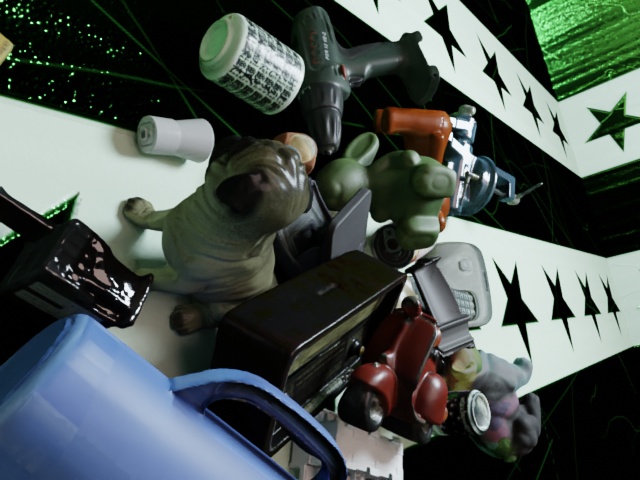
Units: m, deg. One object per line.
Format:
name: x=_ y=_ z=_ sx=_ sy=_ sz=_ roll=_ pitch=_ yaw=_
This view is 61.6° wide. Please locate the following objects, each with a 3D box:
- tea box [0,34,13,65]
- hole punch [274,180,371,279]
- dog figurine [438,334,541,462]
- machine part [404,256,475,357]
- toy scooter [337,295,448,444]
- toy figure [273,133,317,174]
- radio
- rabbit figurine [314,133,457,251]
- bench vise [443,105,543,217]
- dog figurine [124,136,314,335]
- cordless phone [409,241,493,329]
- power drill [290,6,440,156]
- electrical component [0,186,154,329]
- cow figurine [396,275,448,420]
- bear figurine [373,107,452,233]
tea box: x=-0.275 y=-0.085 z=0.311 sx=0.098 sy=0.068 sz=0.170 roll=43 pitch=44 yaw=-31
hole punch: x=-0.001 y=-0.002 z=0.633 sx=0.142 sy=0.092 sz=0.115 roll=-50 pitch=149 yaw=-51
dog figurine: x=0.231 y=0.231 z=0.802 sx=0.219 sy=0.108 sz=0.191 roll=19 pitch=62 yaw=-43
machine part: x=0.164 y=0.092 z=0.746 sx=0.084 sy=0.039 sz=0.139 roll=-11 pitch=75 yaw=-25
toy scooter: x=0.089 y=0.133 z=0.554 sx=0.183 sy=0.075 sz=0.135 roll=38 pitch=70 yaw=-52
toy figure: x=-0.041 y=-0.092 z=0.637 sx=0.154 sy=0.058 sz=0.064 roll=-47 pitch=130 yaw=-53
radio: x=-0.007 y=0.100 z=0.519 sx=0.229 sy=0.073 sz=0.131 roll=-21 pitch=133 yaw=-55
rabbit figurine: x=0.074 y=-0.081 z=0.718 sx=0.170 sy=0.121 sz=0.159 roll=5 pitch=39 yaw=-12
bench vise: x=0.301 y=-0.136 z=1.040 sx=0.240 sy=0.129 sz=0.223 roll=19 pitch=65 yaw=-27
dog figurine: x=-0.058 y=0.003 z=0.451 sx=0.172 sy=0.191 sz=0.121 roll=19 pitch=59 yaw=-49
cordless phone: x=0.182 y=0.062 z=0.840 sx=0.184 sy=0.089 sz=0.146 roll=20 pitch=58 yaw=-40
power drill: x=0.059 y=-0.224 z=0.761 sx=0.207 sy=0.086 sz=0.232 roll=-11 pitch=69 yaw=-15
electrical component: x=-0.185 y=0.018 z=0.375 sx=0.119 sy=0.075 sz=0.048 roll=47 pitch=41 yaw=-36
cow figurine: x=0.091 y=0.134 z=0.676 sx=0.127 sy=0.086 sz=0.195 roll=11 pitch=72 yaw=-42
bear figurine: x=0.150 y=-0.112 z=0.873 sx=0.120 sy=0.132 sz=0.195 roll=-106 pitch=-160 yaw=-75
